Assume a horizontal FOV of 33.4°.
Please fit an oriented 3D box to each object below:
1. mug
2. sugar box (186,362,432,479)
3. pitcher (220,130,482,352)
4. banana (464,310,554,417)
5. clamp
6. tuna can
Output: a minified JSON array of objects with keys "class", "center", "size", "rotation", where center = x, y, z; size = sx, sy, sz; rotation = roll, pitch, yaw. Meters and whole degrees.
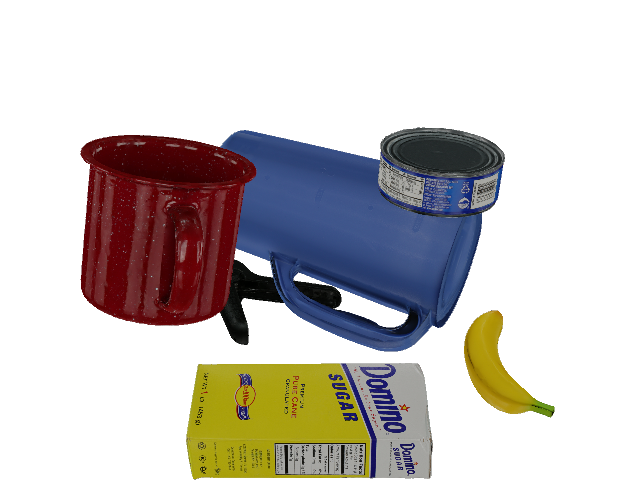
[{"class":"mug","center":[-0.081,-0.001,0.566],"size":[0.093,0.081,0.117],"rotation":[1,20,-23]},{"class":"sugar box","center":[-0.008,0.133,0.799],"size":[0.176,0.048,0.093],"rotation":[-3,31,1]},{"class":"pitcher","center":[0.016,-0.010,0.958],"size":[0.243,0.145,0.149],"rotation":[17,21,17]},{"class":"banana","center":[0.191,0.134,1.170],"size":[0.069,0.037,0.198],"rotation":[11,27,-15]},{"class":"clamp","center":[-0.104,0.056,1.196],"size":[0.210,0.036,0.164],"rotation":[19,23,29]},{"class":"tuna can","center":[0.083,-0.048,0.740],"size":[0.086,0.034,0.086],"rotation":[3,26,-2]}]
